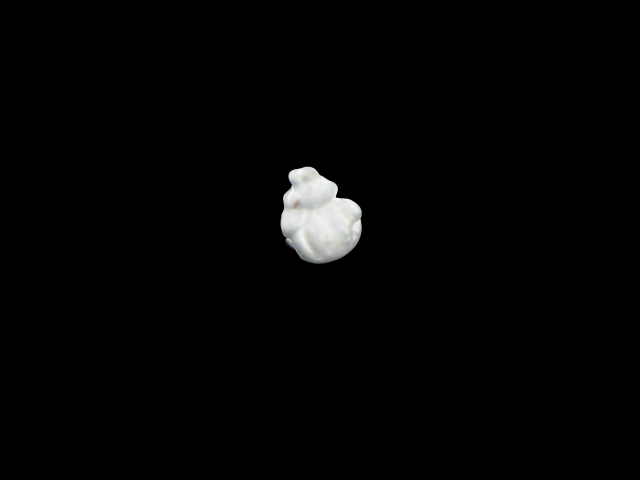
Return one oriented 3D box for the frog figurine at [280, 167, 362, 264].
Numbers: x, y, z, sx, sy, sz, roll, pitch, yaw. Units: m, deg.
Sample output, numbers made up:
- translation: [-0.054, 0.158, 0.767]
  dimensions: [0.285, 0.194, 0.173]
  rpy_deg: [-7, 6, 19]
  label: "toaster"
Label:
- translation: [0.003, -0.043, 0.850]
  dimensions: [0.137, 0.155, 0.126]
  rpy_deg: [-4, 45, -4]
  label: "frog figurine"
